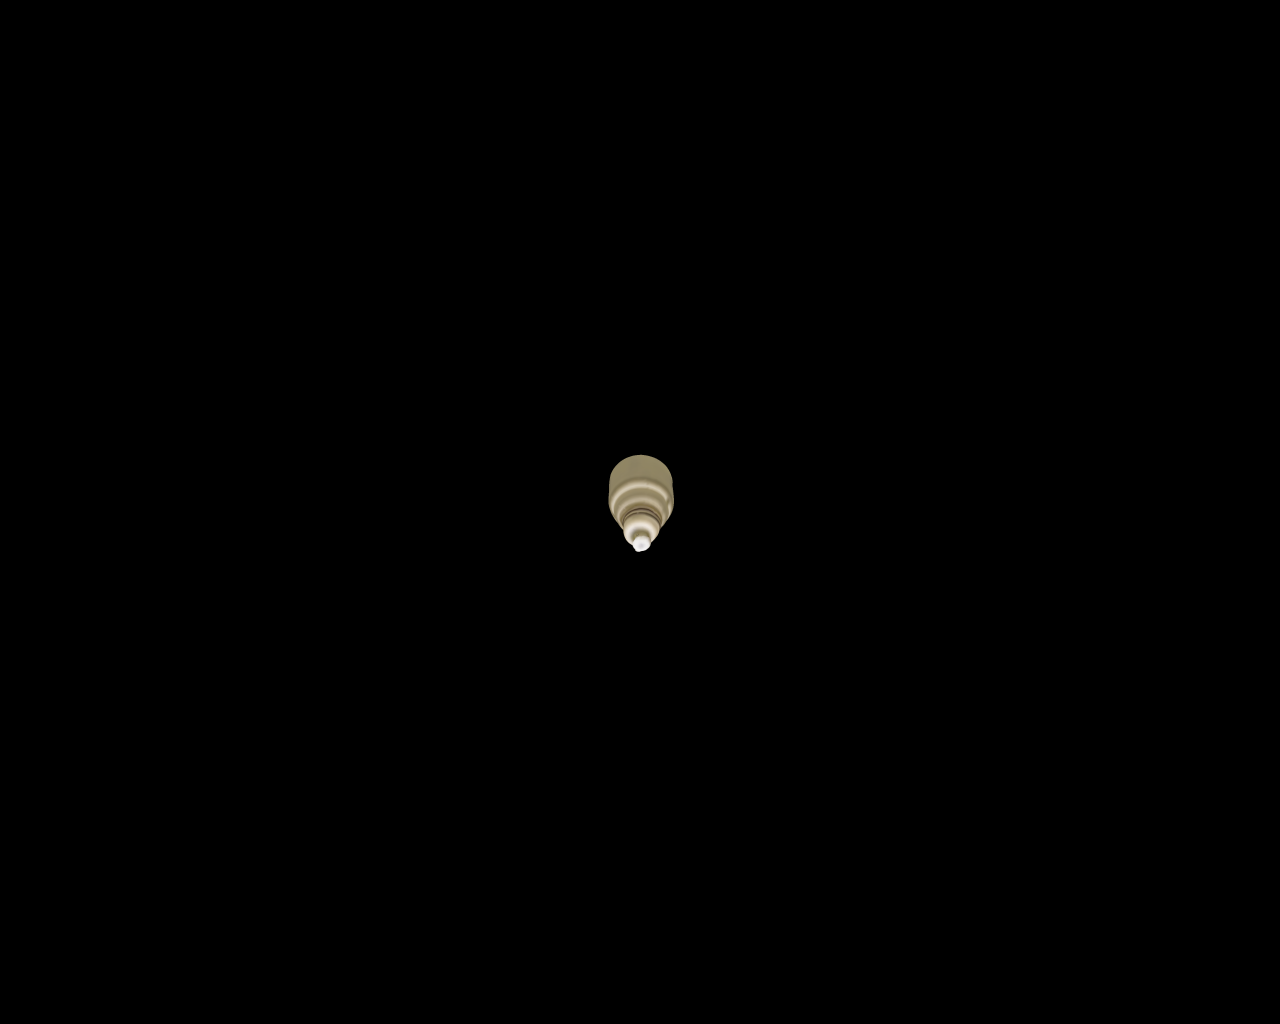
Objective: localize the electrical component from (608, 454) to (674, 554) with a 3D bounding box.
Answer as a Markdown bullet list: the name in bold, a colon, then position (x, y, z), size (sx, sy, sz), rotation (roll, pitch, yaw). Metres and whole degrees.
- **electrical component**: position (0.001, -0.003, 0.650), size (0.040, 0.040, 0.078), rotation (0, 34, 0)
